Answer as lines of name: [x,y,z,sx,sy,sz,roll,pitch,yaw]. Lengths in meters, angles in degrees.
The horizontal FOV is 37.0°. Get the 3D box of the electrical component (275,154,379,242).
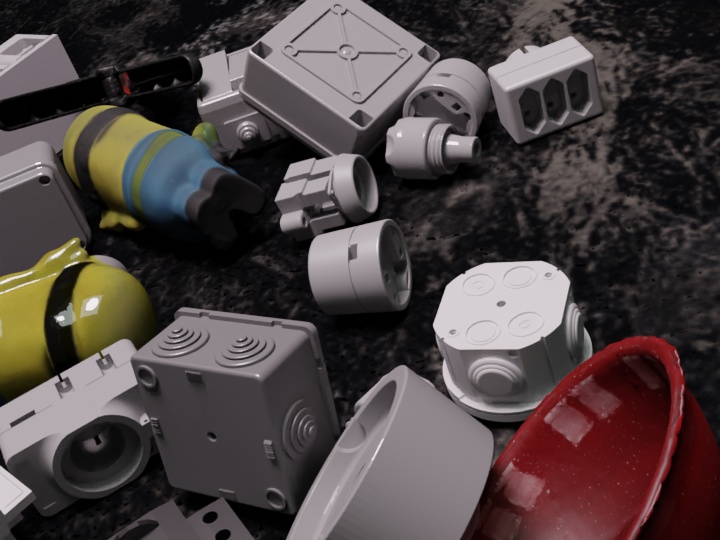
electrical component: [-0.021,-0.052,0.735,0.055,0.048,0.066,-12,35,24]

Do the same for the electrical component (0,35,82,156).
electrical component: [-0.317,-0.131,0.943,0.062,0.089,0.150,11,46,36]

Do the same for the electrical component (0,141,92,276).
electrical component: [-0.268,-0.036,0.806,0.113,0.078,0.057,-23,33,-4]

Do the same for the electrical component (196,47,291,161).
electrical component: [-0.096,-0.136,0.867,0.062,0.061,0.096,-19,36,3]

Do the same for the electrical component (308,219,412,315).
electrical component: [0.000,0.000,0.649,0.047,0.055,0.055,-8,37,22]

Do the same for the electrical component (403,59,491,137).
electrical component: [0.064,-0.120,0.774,0.055,0.055,0.047,0,37,26]

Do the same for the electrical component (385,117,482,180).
electrical component: [0.052,-0.083,0.742,0.062,0.043,0.043,5,43,29]

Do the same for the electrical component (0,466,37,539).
electrical component: [-0.231,0.133,0.580,0.121,0.063,0.079,20,52,42]

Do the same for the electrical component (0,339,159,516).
electrical component: [-0.153,0.090,0.608,0.089,0.050,0.056,-30,36,-13]

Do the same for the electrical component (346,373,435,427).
electrical component: [0.013,0.083,0.544,0.062,0.043,0.043,-41,40,-24]

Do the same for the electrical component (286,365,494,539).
electrical component: [0.017,0.103,0.470,0.060,0.108,0.108,32,47,-5]

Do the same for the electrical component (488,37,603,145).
electrical component: [0.126,-0.136,0.770,0.066,0.047,0.076,-21,36,-1]

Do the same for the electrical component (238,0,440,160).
electrical component: [-0.015,-0.144,0.802,0.109,0.056,0.108,36,56,10]

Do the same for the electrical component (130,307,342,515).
electrical component: [-0.062,0.072,0.549,0.100,0.099,0.048,5,30,31]

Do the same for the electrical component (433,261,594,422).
electrical component: [0.079,0.036,0.565,0.080,0.051,0.080,-13,36,10]
